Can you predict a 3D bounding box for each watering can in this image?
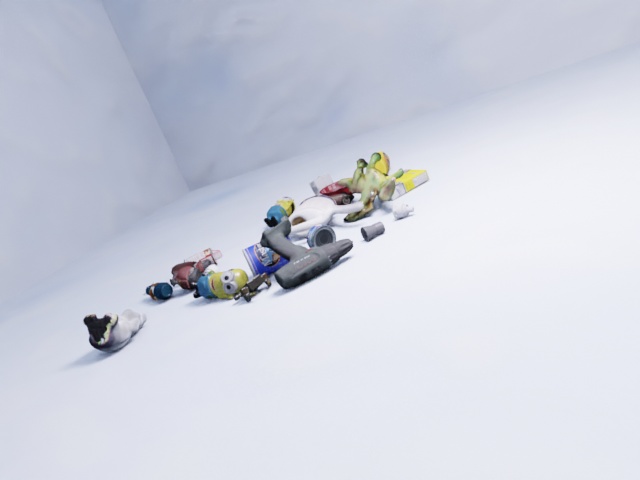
[{"bbox_3d":[0.005,-0.088,1.754,0.345,0.103,0.228,-17,16,21],"label":"watering can"}]

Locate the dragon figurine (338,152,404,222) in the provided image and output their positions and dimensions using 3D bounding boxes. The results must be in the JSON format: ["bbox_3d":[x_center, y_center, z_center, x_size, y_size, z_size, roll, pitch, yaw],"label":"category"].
[{"bbox_3d":[0.141,-0.165,1.778,0.406,0.121,0.247,-18,35,56],"label":"dragon figurine"}]

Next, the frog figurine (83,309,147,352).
[{"bbox_3d":[-0.570,0.257,1.465,0.136,0.125,0.158,-27,-22,15],"label":"frog figurine"}]
